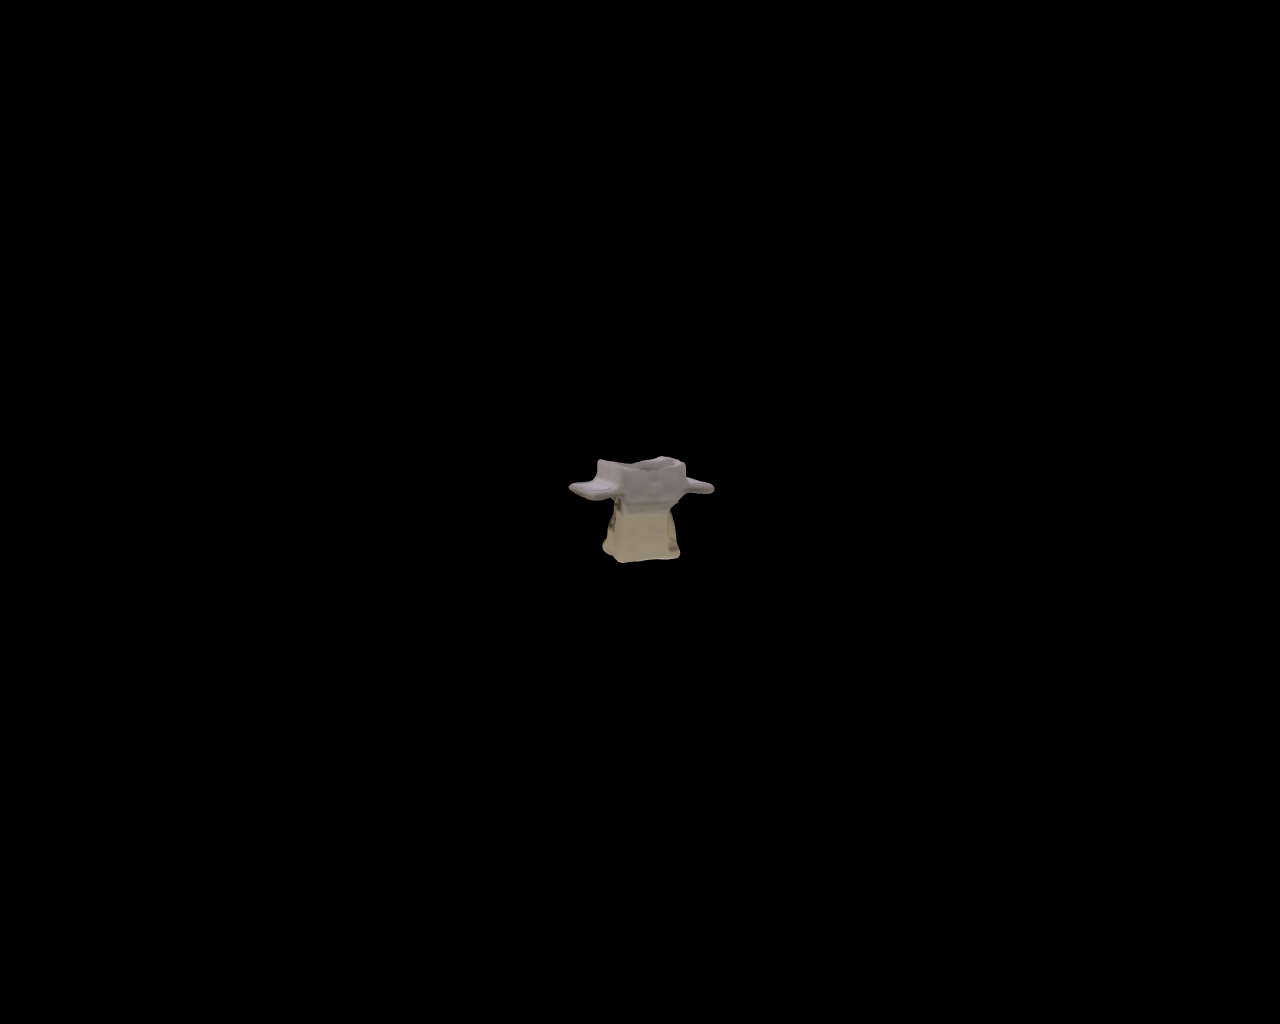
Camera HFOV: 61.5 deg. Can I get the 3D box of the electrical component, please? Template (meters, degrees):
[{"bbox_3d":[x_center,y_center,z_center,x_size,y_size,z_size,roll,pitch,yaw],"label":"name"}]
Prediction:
[{"bbox_3d":[0.001,-0.003,0.650,0.081,0.063,0.042,-4,12,-20],"label":"electrical component"}]
